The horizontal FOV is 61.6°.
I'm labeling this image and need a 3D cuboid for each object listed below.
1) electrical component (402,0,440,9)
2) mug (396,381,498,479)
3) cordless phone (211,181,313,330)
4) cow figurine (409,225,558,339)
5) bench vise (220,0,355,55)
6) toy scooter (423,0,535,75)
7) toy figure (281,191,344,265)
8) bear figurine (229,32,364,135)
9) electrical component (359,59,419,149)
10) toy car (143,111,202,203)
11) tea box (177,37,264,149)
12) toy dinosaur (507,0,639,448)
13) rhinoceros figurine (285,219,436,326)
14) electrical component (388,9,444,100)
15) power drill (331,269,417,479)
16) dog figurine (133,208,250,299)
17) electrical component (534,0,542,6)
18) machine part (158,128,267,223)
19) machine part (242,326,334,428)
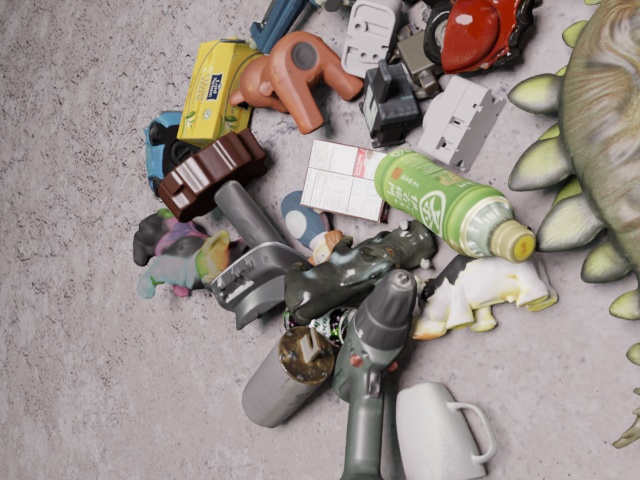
[{"bbox_3d":[0.140,-0.350,0.642,0.134,0.058,0.115,-28,66,37],"label":"electrical component"},{"bbox_3d":[0.131,0.206,0.580,0.109,0.080,0.107,-40,54,36],"label":"mug"},{"bbox_3d":[-0.112,0.020,0.765,0.146,0.089,0.184,-36,90,34],"label":"cordless phone"},{"bbox_3d":[0.157,0.049,0.578,0.167,0.068,0.098,-27,63,34],"label":"cow figurine"},{"bbox_3d":[-0.038,-0.352,0.759,0.240,0.129,0.224,-47,62,41],"label":"bench vise"},{"bbox_3d":[0.187,-0.250,0.544,0.135,0.075,0.183,23,124,20],"label":"toy scooter"},{"bbox_3d":[-0.001,-0.001,0.735,0.155,0.058,0.064,54,158,29],"label":"toy figure"},{"bbox_3d":[-0.048,-0.216,0.774,0.132,0.120,0.196,50,160,-13],"label":"bear figurine"},{"bbox_3d":[0.082,-0.169,0.639,0.119,0.048,0.075,101,155,-66],"label":"electrical component"},{"bbox_3d":[-0.260,-0.148,0.957,0.103,0.109,0.161,25,112,55],"label":"toy car"},{"bbox_3d":[-0.164,-0.236,0.882,0.098,0.068,0.169,7,83,41],"label":"tea box"},{"bbox_3d":[0.275,-0.069,0.467,0.199,0.105,0.471,-22,62,46],"label":"toy dinosaur"},{"bbox_3d":[0.045,0.033,0.640,0.190,0.112,0.073,-26,93,0],"label":"rhinoceros figurine"},{"bbox_3d":[0.126,-0.221,0.653,0.078,0.045,0.102,-29,67,6],"label":"electrical component"},{"bbox_3d":[0.052,0.166,0.565,0.231,0.086,0.207,108,164,-57],"label":"power drill"},{"bbox_3d":[-0.200,0.010,0.881,0.219,0.108,0.191,-25,67,33],"label":"dog figurine"},{"bbox_3d":[0.200,-0.271,0.603,0.094,0.021,0.063,-9,80,42],"label":"electrical component"},{"bbox_3d":[-0.157,-0.092,0.804,0.179,0.179,0.056,-37,88,33],"label":"machine part"},{"bbox_3d":[-0.046,0.184,0.706,0.243,0.079,0.079,-55,51,48],"label":"machine part"}]
